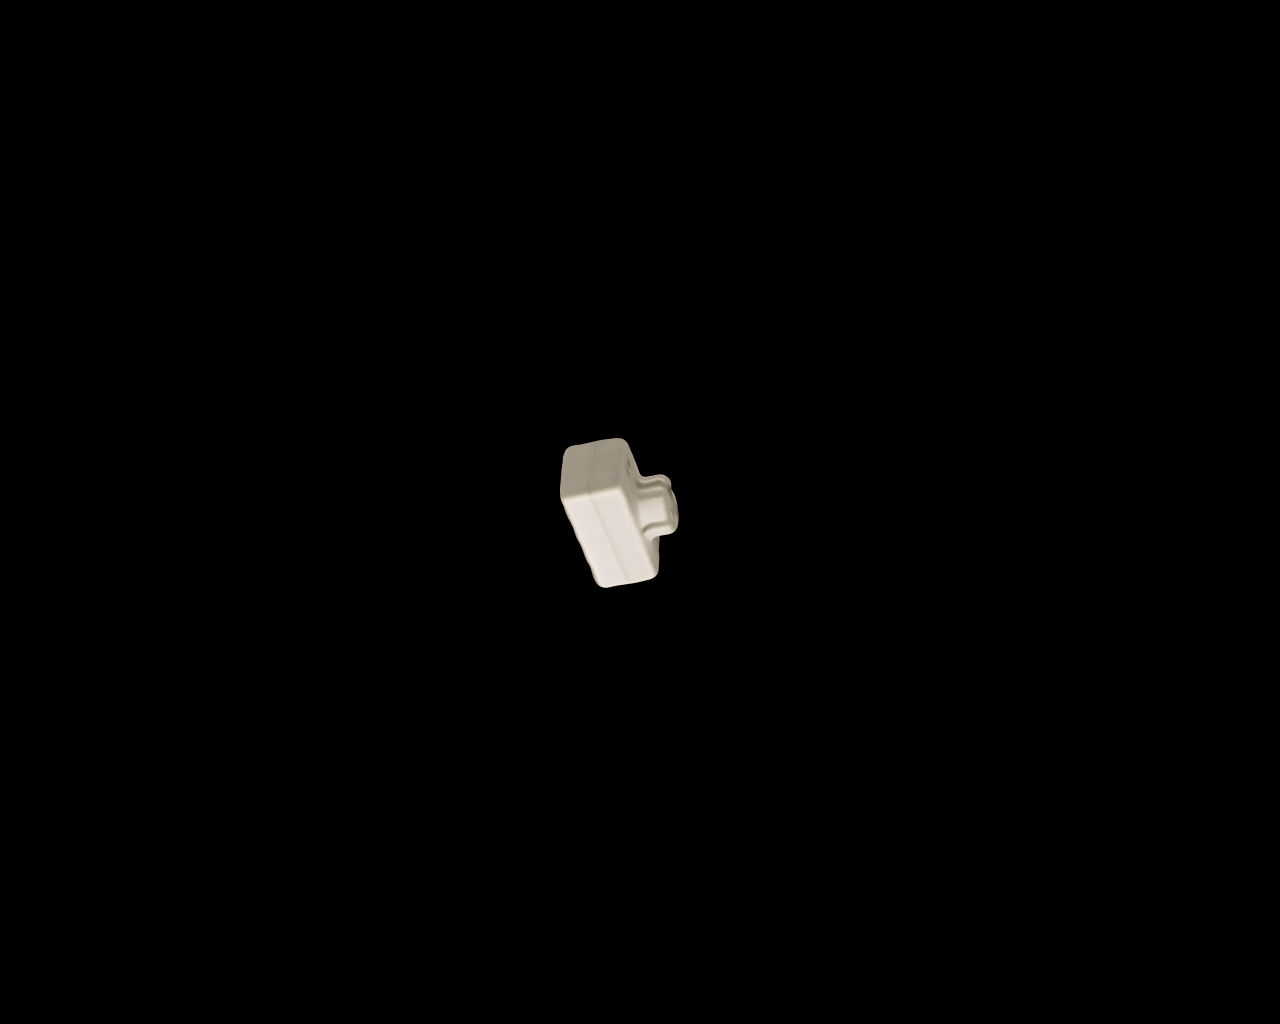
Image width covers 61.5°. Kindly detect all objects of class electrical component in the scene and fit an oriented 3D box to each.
[{"bbox_3d":[0.001,-0.003,0.650,0.076,0.047,0.083,-11,-47,11],"label":"electrical component"}]
